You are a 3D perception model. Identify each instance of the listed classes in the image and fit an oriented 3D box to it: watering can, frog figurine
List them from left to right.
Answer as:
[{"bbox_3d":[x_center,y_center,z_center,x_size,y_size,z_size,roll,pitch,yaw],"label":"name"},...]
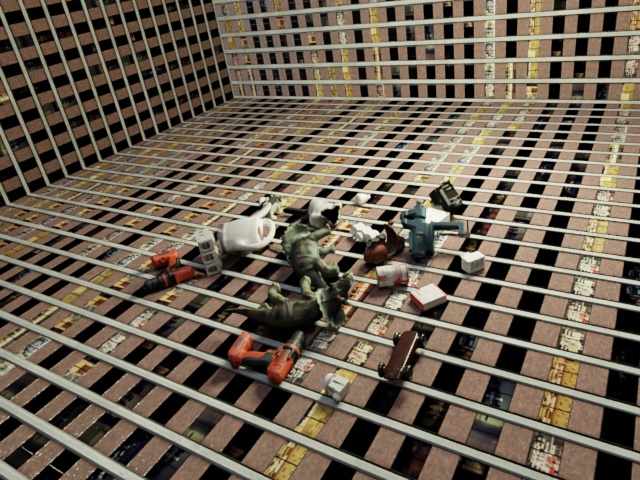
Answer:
[{"bbox_3d":[-0.283,-0.044,1.991,0.224,0.102,0.355,-9,29,1],"label":"watering can"},{"bbox_3d":[0.006,-0.105,2.092,0.139,0.121,0.160,-44,29,-25],"label":"frog figurine"}]
